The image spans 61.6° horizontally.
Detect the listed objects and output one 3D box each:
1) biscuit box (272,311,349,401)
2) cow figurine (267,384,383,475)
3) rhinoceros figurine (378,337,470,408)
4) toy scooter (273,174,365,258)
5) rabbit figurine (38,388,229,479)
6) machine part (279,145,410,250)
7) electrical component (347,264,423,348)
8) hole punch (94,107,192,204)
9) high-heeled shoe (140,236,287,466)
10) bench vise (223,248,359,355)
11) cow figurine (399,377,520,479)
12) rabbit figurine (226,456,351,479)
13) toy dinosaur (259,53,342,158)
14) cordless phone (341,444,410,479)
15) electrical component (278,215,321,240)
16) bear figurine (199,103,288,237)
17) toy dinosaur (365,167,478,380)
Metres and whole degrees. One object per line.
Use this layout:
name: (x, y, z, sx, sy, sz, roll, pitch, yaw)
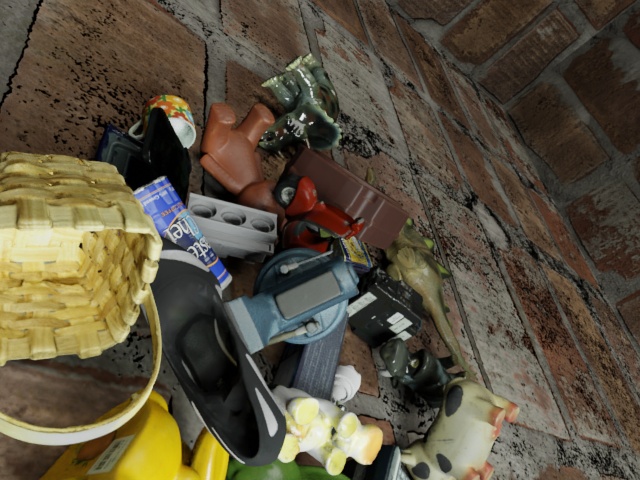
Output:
biscuit box: (-0.012, 0.160, 0.740, 0.062, 0.059, 0.203, 42, 33, -14)
cow figurine: (-0.007, 0.209, 0.605, 0.167, 0.098, 0.068, 33, 77, -39)
rhinoceros figurine: (0.168, 0.216, 0.872, 0.190, 0.112, 0.073, 42, 58, -39)
toy scooter: (-0.002, -0.002, 0.785, 0.135, 0.183, 0.075, 15, 33, 20)
rabbit figurine: (-0.144, 0.231, 0.476, 0.173, 0.122, 0.162, 59, 20, -15)
machine part: (0.045, -0.076, 0.939, 0.202, 0.087, 0.201, 39, 10, 27)
electrical component: (0.101, 0.115, 0.878, 0.134, 0.115, 0.058, 39, 37, -19)
hole punch: (-0.232, -0.095, 0.711, 0.115, 0.092, 0.142, 67, 12, -48)
high-heeled shoe: (-0.116, 0.091, 0.489, 0.248, 0.086, 0.145, 52, -2, -1)
bench vise: (-0.056, 0.089, 0.682, 0.129, 0.224, 0.240, 53, 1, 2)
cow figurine: (0.180, 0.284, 0.754, 0.085, 0.194, 0.127, 6, 18, -44)
rabbit figurine: (-0.028, 0.278, 0.551, 0.159, 0.121, 0.170, 17, 30, -48)
toy dinosaur: (-0.016, -0.293, 1.158, 0.192, 0.131, 0.405, 57, 25, -14)
cordless phone: (0.098, 0.361, 0.656, 0.184, 0.089, 0.146, 50, 31, -10)
electrical component: (-0.035, -0.041, 0.930, 0.074, 0.048, 0.119, 30, 39, -32)
bear figurine: (-0.106, -0.098, 0.826, 0.120, 0.132, 0.196, -10, 60, -45)
toy dinosaur: (0.186, 0.056, 1.065, 0.198, 0.105, 0.471, 12, 53, -51)
